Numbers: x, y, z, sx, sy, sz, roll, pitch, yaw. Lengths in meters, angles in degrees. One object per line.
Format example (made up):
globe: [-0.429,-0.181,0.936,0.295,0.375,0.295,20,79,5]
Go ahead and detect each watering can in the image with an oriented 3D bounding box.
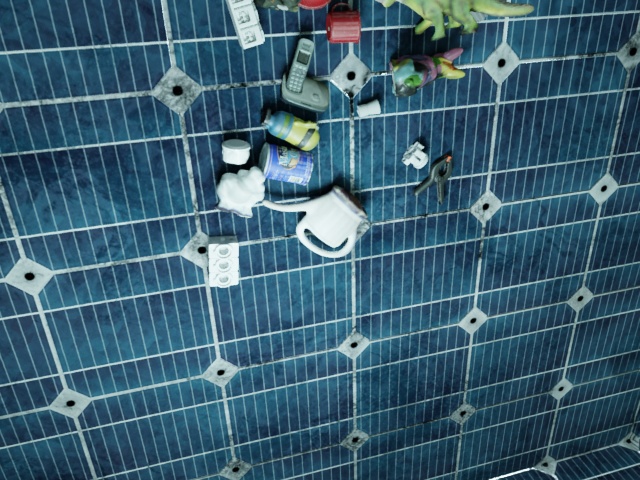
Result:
watering can: [0.005,-0.082,1.623,0.343,0.223,0.106,39,8,-29]

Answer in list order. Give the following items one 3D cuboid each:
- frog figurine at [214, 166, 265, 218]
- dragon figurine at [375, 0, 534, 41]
frog figurine: [-0.225,-0.158,1.506,0.137,0.157,0.125,26,25,-6]
dragon figurine: [0.352,-0.684,1.394,0.409,0.238,0.125,-9,30,16]
